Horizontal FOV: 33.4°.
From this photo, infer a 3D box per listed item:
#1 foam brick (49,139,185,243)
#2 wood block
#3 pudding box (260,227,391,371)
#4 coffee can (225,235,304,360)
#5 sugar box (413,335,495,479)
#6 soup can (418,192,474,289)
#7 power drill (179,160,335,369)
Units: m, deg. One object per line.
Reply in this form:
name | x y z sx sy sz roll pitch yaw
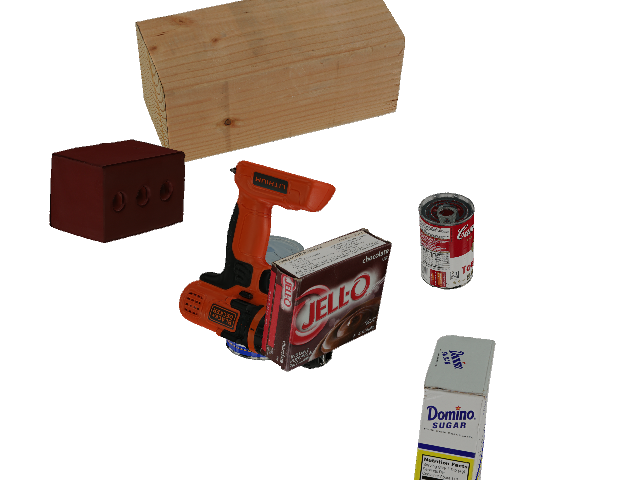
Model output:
foam brick | -0.137 -0.035 0.725 0.051 0.053 0.078 17 22 33
wood block | -0.042 -0.146 0.907 0.206 0.090 0.091 -15 -36 -14
pudding box | 0.005 0.047 0.890 0.039 0.090 0.113 31 37 33
coffee can | -0.075 0.075 1.431 0.103 0.140 0.103 2 20 -1
sugar box | 0.086 0.161 0.724 0.048 0.176 0.093 5 17 11
soup can | 0.156 0.002 1.324 0.068 0.102 0.068 -3 35 2
power drill | -0.048 0.023 1.088 0.185 0.188 0.057 19 3 28
